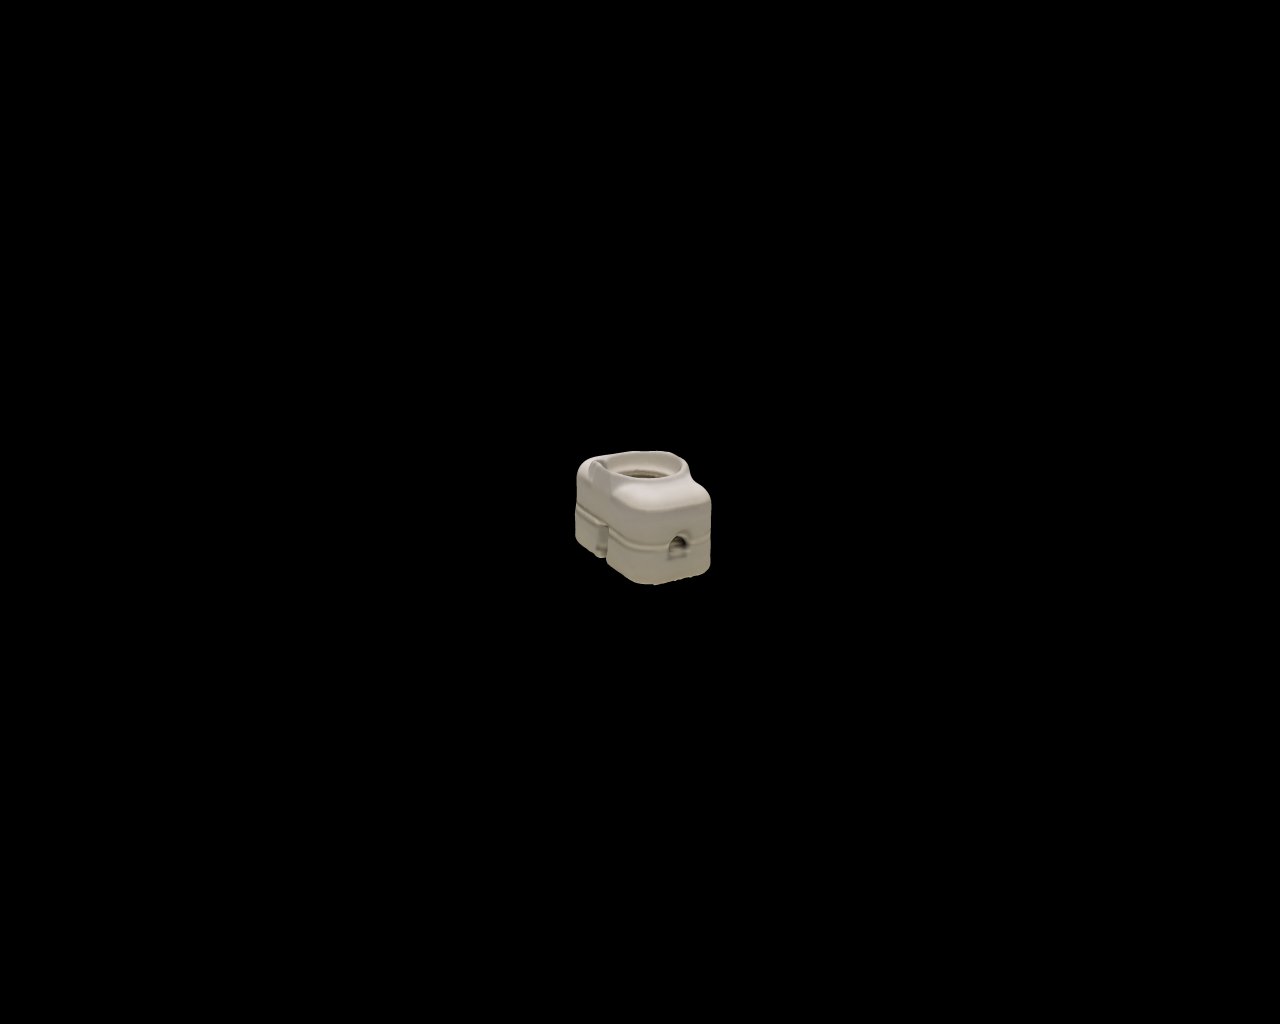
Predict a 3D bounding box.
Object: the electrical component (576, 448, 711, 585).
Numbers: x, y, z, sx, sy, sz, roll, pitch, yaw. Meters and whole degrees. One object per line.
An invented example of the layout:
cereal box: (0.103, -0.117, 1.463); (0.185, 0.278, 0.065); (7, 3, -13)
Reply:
electrical component: (0.001, -0.003, 0.650); (0.054, 0.059, 0.095); (-10, 23, -26)
